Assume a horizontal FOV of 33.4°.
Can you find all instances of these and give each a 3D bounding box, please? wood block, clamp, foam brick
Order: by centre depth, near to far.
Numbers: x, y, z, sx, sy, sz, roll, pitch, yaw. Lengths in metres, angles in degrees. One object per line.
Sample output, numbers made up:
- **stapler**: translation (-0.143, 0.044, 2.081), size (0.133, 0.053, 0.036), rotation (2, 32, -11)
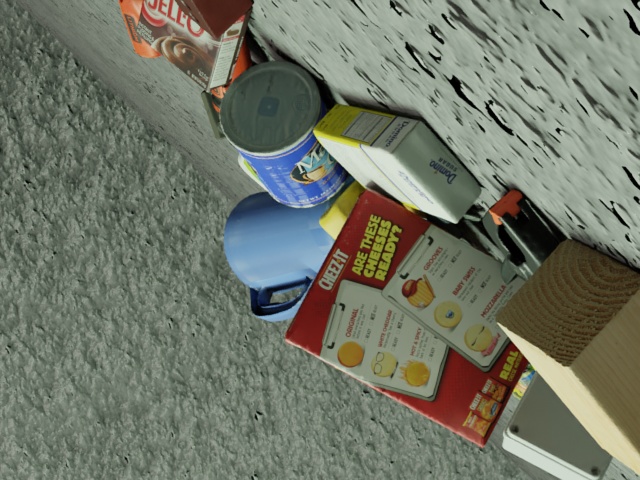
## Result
- **wood block**: translation (0.241, 0.104, 0.855), size (0.206, 0.091, 0.090), rotation (46, 174, -36)
- **clamp**: translation (0.174, 0.013, 0.904), size (0.120, 0.039, 0.171), rotation (30, 160, 50)
- **foam brick**: translation (-0.103, -0.227, 0.948), size (0.053, 0.051, 0.078), rotation (41, 174, 24)

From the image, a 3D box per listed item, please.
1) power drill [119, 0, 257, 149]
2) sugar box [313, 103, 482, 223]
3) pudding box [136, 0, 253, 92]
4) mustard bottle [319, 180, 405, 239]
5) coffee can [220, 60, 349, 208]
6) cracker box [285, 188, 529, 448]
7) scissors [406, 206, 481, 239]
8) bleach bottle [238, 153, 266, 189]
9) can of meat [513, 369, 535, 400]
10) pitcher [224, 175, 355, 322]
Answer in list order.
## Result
- **power drill**: translation (-0.136, -0.200, 1.175), size (0.188, 0.057, 0.184), rotation (38, 153, 30)
- **sugar box**: translation (0.067, -0.073, 0.966), size (0.093, 0.048, 0.176), rotation (44, 171, -25)
- **pudding box**: translation (-0.125, -0.213, 1.039), size (0.114, 0.039, 0.090), rotation (39, 133, 20)
- **mustard bottle**: translation (0.092, 0.019, 1.100), size (0.191, 0.058, 0.096), rotation (43, -146, -1)
- **coffee can**: translation (-0.033, -0.106, 1.102), size (0.103, 0.103, 0.140), rotation (40, 174, 25)
- **cracker box**: translation (0.096, 0.073, 1.019), size (0.213, 0.164, 0.072), rotation (29, 176, -2)
- **scissors**: translation (0.134, -0.015, 1.073), size (0.096, 0.016, 0.202), rotation (44, 175, -26)
- **bleach bottle**: translation (-0.061, -0.123, 1.390), size (0.102, 0.068, 0.251), rotation (42, 172, 5)
- **can of meat**: translation (0.261, 0.164, 1.334), size (0.084, 0.057, 0.102), rotation (48, 172, -27)
- **pitcher**: translation (-0.008, 0.002, 1.271), size (0.243, 0.144, 0.149), rotation (-12, 105, 59)
